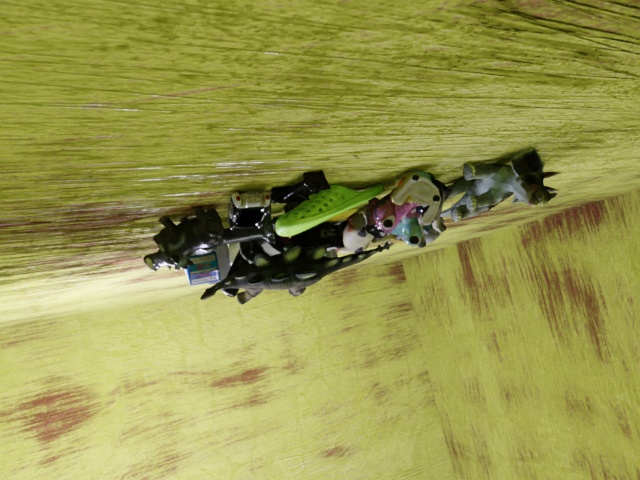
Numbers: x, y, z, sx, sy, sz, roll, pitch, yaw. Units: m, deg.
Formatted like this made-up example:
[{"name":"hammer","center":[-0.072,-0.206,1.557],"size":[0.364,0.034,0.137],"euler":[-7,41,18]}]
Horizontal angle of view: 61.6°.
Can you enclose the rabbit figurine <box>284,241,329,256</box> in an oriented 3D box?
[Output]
[{"name":"rabbit figurine","center":[-0.018,0.024,1.483],"size":[0.159,0.121,0.170],"euler":[-49,-170,20]}]

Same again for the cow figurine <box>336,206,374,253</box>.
[{"name":"cow figurine","center":[0.129,-0.031,1.476],"size":[0.127,0.085,0.194],"euler":[12,143,-14]}]

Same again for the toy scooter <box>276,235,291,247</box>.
[{"name":"toy scooter","center":[-0.135,0.024,1.625],"size":[0.135,0.075,0.184],"euler":[-17,176,41]}]

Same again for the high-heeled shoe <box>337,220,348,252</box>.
[{"name":"high-heeled shoe","center":[0.056,-0.009,1.677],"size":[0.145,0.086,0.249],"euler":[-1,163,-41]}]

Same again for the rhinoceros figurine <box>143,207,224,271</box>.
[{"name":"rhinoceros figurine","center":[-0.278,0.004,1.095],"size":[0.190,0.112,0.073],"euler":[-23,171,19]}]

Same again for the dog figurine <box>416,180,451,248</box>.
[{"name":"dog figurine","center":[0.240,-0.100,1.333],"size":[0.121,0.173,0.190],"euler":[-44,147,-27]}]

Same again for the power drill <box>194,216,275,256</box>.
[{"name":"power drill","center":[-0.211,-0.011,1.248],"size":[0.207,0.086,0.232],"euler":[-4,179,-11]}]

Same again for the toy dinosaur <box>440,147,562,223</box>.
[{"name":"toy dinosaur","center":[0.411,-0.122,1.296],"size":[0.192,0.131,0.405],"euler":[-11,178,-8]}]

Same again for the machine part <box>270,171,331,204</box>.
[{"name":"machine part","center":[-0.040,-0.095,1.027],"size":[0.084,0.039,0.139],"euler":[0,168,-37]}]

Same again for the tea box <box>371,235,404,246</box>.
[{"name":"tea box","center":[0.196,-0.038,1.609],"size":[0.068,0.098,0.169],"euler":[-15,174,17]}]

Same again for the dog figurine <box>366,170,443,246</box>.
[{"name":"dog figurine","center":[0.177,-0.081,1.226],"size":[0.108,0.191,0.219],"euler":[26,-170,-14]}]

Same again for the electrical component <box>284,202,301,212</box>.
[{"name":"electrical component","center":[-0.052,-0.061,1.221],"size":[0.078,0.045,0.102],"euler":[-8,172,-22]}]

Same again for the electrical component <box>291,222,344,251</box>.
[{"name":"electrical component","center":[-0.003,-0.004,1.349],"size":[0.115,0.058,0.134],"euler":[-6,172,11]}]

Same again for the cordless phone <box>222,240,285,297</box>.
[{"name":"cordless phone","center":[-0.177,0.083,1.443],"size":[0.089,0.184,0.146],"euler":[7,156,46]}]

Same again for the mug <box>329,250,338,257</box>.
[{"name":"mug","center":[-0.001,0.016,1.653],"size":[0.081,0.107,0.110],"euler":[-5,173,-38]}]

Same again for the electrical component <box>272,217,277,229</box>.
[{"name":"electrical component","center":[-0.099,-0.045,1.354],"size":[0.094,0.021,0.063],"euler":[-11,172,-9]}]

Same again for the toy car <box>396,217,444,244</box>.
[{"name":"toy car","center":[0.299,-0.043,1.538],"size":[0.161,0.103,0.109],"euler":[-48,-177,-25]}]

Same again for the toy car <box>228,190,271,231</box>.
[{"name":"toy car","center":[-0.142,-0.059,1.062],"size":[0.073,0.056,0.201],"euler":[-4,169,-13]}]

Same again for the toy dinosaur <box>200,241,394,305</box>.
[{"name":"toy dinosaur","center":[-0.057,0.073,1.297],"size":[0.471,0.105,0.198],"euler":[-15,169,-15]}]
